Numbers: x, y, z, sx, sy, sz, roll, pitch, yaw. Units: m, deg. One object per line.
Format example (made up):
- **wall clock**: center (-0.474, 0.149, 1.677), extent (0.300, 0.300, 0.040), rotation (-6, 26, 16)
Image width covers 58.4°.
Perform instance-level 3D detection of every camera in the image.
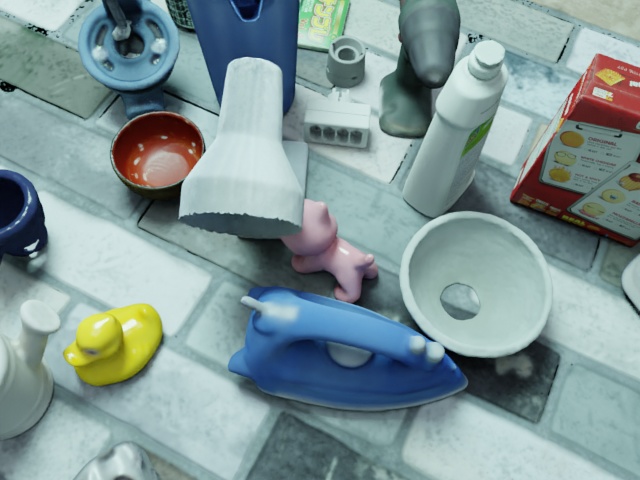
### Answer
- **camera**: center (-0.197, 0.278, 0.516), extent (0.137, 0.101, 0.143), rotation (-31, 70, -15)

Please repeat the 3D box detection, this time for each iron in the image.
- **iron**: center (0.038, 0.105, 0.580), extent (0.258, 0.141, 0.119), rotation (11, 66, 3)

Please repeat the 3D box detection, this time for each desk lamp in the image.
- **desk lamp**: center (-0.072, -0.075, 0.618), extent (0.118, 0.213, 0.203), rotation (3, 66, 0)

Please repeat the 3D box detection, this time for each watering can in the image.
- **watering can**: center (-0.330, 0.118, 0.532), extent (0.100, 0.194, 0.173), rotation (31, 68, 12)

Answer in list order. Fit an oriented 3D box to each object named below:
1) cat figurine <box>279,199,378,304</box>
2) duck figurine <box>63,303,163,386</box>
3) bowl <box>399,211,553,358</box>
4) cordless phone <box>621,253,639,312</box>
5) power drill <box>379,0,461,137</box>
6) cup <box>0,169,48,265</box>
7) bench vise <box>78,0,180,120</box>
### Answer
- **cat figurine**: center (0.006, 0.002, 0.639), extent (0.127, 0.118, 0.067), rotation (30, 68, 11)
- **duck figurine**: center (-0.220, 0.102, 0.603), extent (0.105, 0.086, 0.077), rotation (-38, 72, -17)
- **bowl**: center (0.167, 0.057, 0.644), extent (0.167, 0.075, 0.167), rotation (1, 66, -2)
- **cordless phone**: center (0.423, 0.044, 0.598), extent (0.094, 0.185, 0.147), rotation (-32, 70, -15)
- **power drill**: center (0.120, -0.222, 0.695), extent (0.075, 0.208, 0.229), rotation (3, 66, 0)
- **cup**: center (-0.349, -0.007, 0.642), extent (0.091, 0.095, 0.117), rotation (-4, 66, -4)
- **bench vise**: center (-0.251, -0.278, 0.700), extent (0.121, 0.220, 0.207), rotation (-26, 69, -13)
